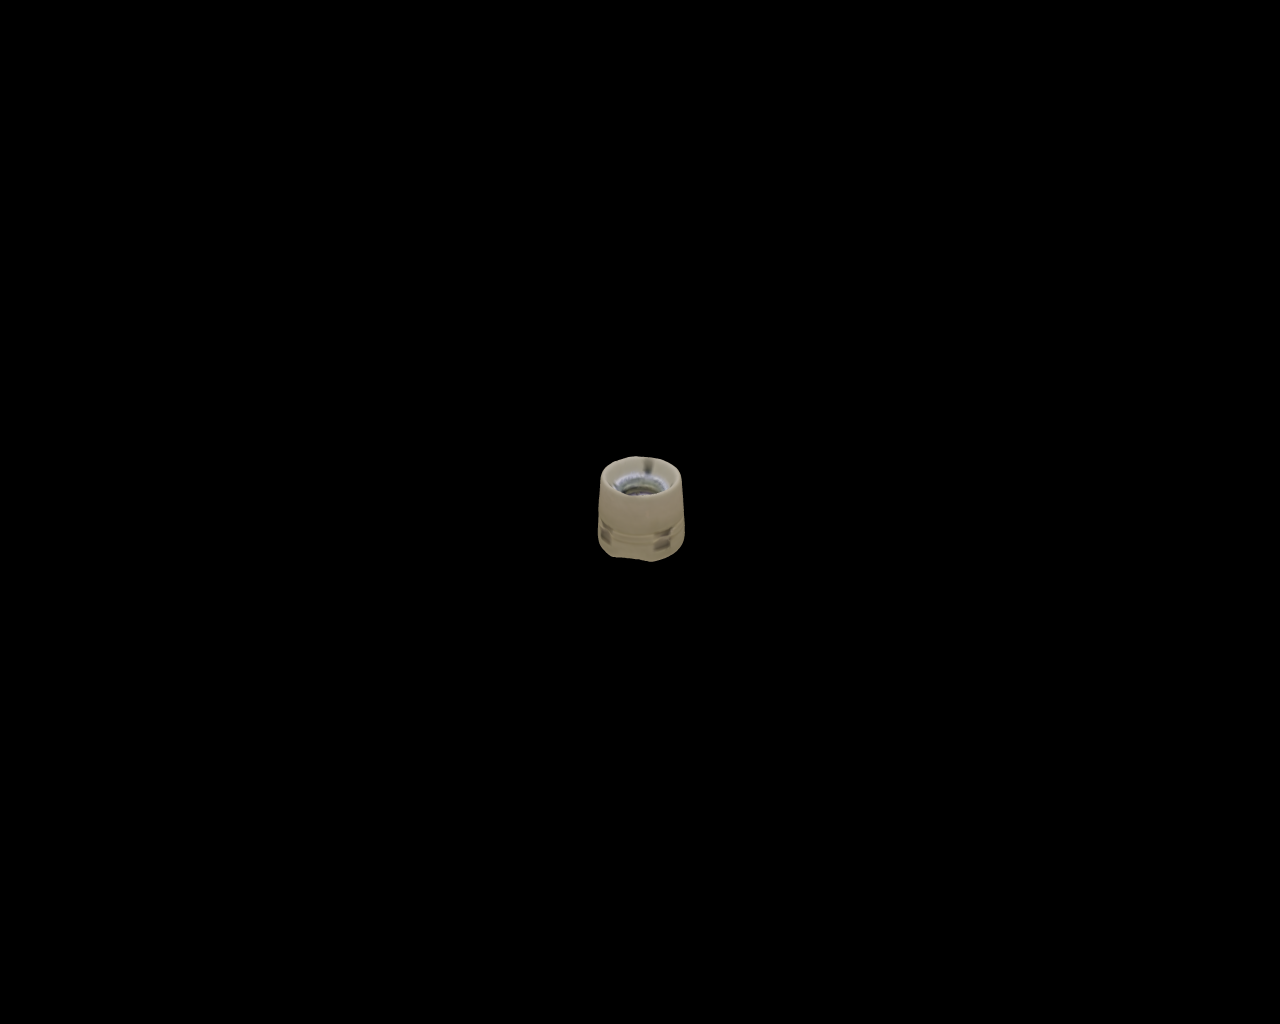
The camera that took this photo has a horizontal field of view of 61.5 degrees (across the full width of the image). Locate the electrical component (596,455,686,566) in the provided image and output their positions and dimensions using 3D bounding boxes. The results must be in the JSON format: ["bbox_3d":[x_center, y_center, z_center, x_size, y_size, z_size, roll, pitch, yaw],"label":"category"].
[{"bbox_3d":[0.001,-0.003,0.650,0.055,0.047,0.055,0,34,0],"label":"electrical component"}]
